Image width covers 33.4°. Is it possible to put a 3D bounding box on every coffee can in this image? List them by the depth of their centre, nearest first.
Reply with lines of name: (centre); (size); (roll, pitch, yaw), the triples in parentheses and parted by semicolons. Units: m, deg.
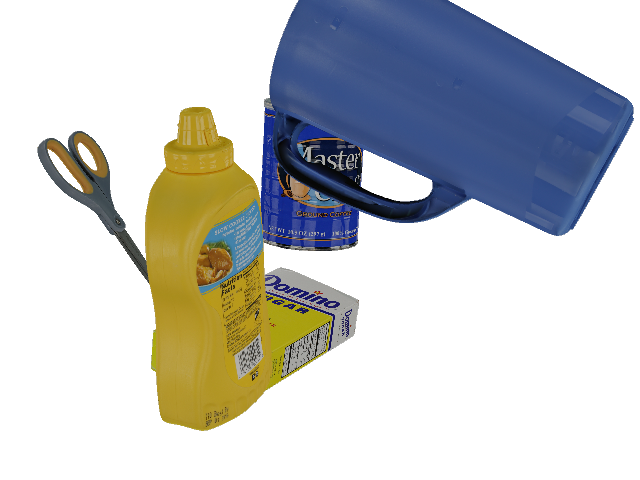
coffee can: (-0.009, -0.069, 1.070); (0.103, 0.140, 0.103); (3, 13, -1)

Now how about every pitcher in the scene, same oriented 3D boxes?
pitcher: (0.089, -0.093, 0.774); (0.243, 0.149, 0.144); (29, 51, 13)

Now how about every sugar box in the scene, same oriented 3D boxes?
sugar box: (-0.053, 0.079, 0.924); (0.093, 0.048, 0.175); (22, 31, 28)

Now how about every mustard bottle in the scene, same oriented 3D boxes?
mustard bottle: (-0.069, 0.013, 0.656); (0.058, 0.192, 0.096); (9, 24, 26)

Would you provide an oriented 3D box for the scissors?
scissors: (-0.210, -0.033, 1.092); (0.016, 0.201, 0.096); (-28, 26, 26)
